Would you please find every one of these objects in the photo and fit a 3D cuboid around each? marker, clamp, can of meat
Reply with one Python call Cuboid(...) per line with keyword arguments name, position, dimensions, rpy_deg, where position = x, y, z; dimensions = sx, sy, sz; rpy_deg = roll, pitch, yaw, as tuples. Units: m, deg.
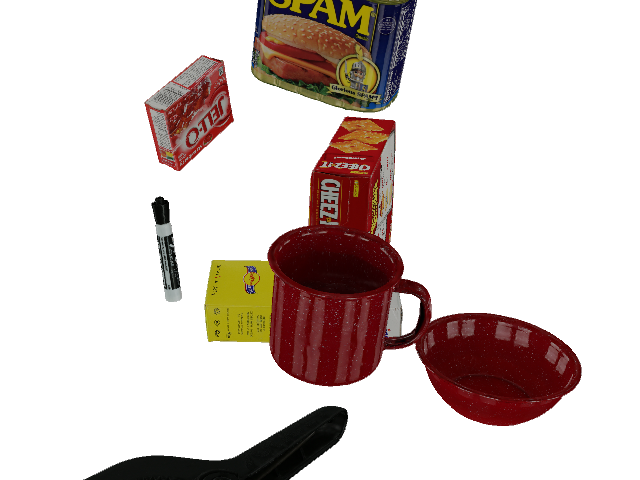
Cuboid(name="marker", position=(-0.169, 0.010, 1.175), dimensions=(0.020, 0.121, 0.020), rpy_deg=(-4, 22, 2))
Cuboid(name="clamp", position=(-0.051, 0.139, 0.573), dimensions=(0.209, 0.036, 0.165), rpy_deg=(0, 19, -13))
Cuboid(name="can of meat", position=(0.008, -0.135, 0.669), dimensions=(0.102, 0.084, 0.057), rpy_deg=(21, 39, 15))

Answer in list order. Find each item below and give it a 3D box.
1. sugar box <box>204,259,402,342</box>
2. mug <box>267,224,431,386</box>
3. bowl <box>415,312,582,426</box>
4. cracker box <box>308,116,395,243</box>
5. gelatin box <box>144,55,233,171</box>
Cuboid(name="sugar box", position=(-0.015, 0.055, 0.984), dimensions=(0.176, 0.048, 0.093), rpy_deg=(-2, 26, -1))
Cuboid(name="mug", position=(0.019, 0.048, 0.744), dimensions=(0.117, 0.081, 0.093), rpy_deg=(5, 31, -1))
Cuboid(name="bowl", position=(0.170, 0.133, 1.048), dimensions=(0.162, 0.055, 0.162), rpy_deg=(5, 26, -2))
Cuboid(name="cracker box", position=(0.036, -0.033, 1.203), dimensions=(0.072, 0.164, 0.213), rpy_deg=(6, 23, 10))
Cuboid(name="gelatin box", position=(-0.122, -0.121, 1.012), dimensions=(0.030, 0.073, 0.089), rpy_deg=(24, 52, 27))
